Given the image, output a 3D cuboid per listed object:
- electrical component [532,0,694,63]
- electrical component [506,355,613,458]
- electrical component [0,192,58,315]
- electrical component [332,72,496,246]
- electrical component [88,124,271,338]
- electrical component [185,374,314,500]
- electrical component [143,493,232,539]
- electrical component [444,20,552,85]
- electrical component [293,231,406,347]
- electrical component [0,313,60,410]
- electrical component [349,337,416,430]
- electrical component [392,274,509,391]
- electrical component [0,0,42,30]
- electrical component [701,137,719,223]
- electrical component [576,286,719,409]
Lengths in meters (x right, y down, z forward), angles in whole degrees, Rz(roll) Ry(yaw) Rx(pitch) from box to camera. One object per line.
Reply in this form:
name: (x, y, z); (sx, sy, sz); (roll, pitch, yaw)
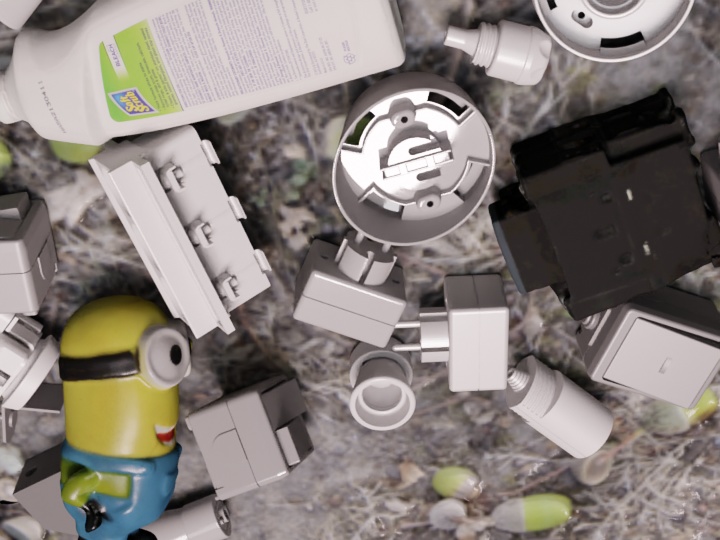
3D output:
electrical component: (0.147, -0.168, 0.618); (0.099, 0.064, 0.099); (4, 113, 10)
electrical component: (0.136, 0.094, 0.764); (0.081, 0.043, 0.043); (36, 113, -19)
electrical component: (-0.251, -0.011, 0.688); (0.096, 0.061, 0.061); (-2, 119, 0)
electrical component: (0.033, -0.069, 0.657); (0.099, 0.064, 0.099); (0, 120, -1)
electrical component: (-0.109, -0.028, 0.675); (0.063, 0.079, 0.121); (-33, 119, -17)
electrical component: (-0.069, 0.111, 0.746); (0.061, 0.096, 0.061); (-21, 88, 11)
electrical component: (-0.132, 0.197, 0.820); (0.065, 0.044, 0.044); (-22, 117, 6)
electrical component: (0.081, -0.132, 0.640); (0.061, 0.035, 0.035); (13, 118, -5)
electrical component: (0.000, 0.000, 0.706); (0.066, 0.047, 0.076); (19, 117, -11)
electrical component: (-0.242, 0.058, 0.730); (0.057, 0.058, 0.078); (36, 113, -16)
electrical component: (0.015, 0.077, 0.745); (0.045, 0.055, 0.045); (0, 120, -1)
electrical component: (0.060, 0.043, 0.731); (0.077, 0.047, 0.065); (-3, 119, 1)
electrical component: (-0.188, -0.170, 0.605); (0.055, 0.045, 0.045); (-36, 114, 8)
electrical component: (0.242, -0.065, 0.662); (0.047, 0.065, 0.076); (-13, 119, 7)
electrical component: (0.193, 0.047, 0.728); (0.096, 0.061, 0.061); (17, 118, -10)
